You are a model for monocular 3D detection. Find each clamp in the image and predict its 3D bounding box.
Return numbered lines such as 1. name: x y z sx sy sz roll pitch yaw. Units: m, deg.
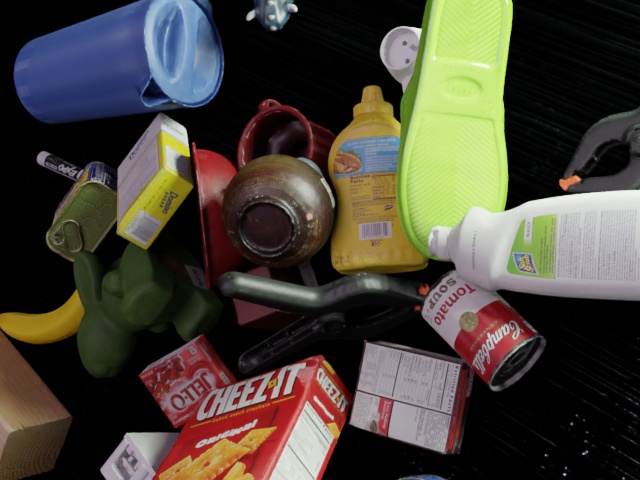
1. clamp: 0.297 -0.081 0.944 0.172 0.039 0.120 -42 57 24
2. clamp: 0.003 0.066 1.040 0.210 0.164 0.036 -13 54 4

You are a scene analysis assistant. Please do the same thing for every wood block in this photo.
1. wood block: -0.402 0.189 1.295 0.206 0.090 0.090 41 119 30

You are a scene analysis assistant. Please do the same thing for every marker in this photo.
1. marker: -0.309 -0.085 1.336 0.121 0.020 0.020 23 94 33

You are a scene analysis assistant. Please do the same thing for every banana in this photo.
1. banana: -0.323 0.090 1.302 0.198 0.037 0.069 -28 70 32

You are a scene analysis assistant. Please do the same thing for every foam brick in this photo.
1. foam brick: -0.049 0.061 1.114 0.051 0.078 0.053 -22 71 26

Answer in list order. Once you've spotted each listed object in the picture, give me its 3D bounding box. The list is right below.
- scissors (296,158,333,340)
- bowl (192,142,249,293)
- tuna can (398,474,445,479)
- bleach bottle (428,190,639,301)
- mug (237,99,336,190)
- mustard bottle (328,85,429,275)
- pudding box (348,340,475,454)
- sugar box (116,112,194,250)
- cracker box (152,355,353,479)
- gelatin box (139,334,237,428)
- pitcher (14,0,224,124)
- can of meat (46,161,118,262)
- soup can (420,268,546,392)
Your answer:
1. scissors: -0.007 0.001 1.076 0.096 0.016 0.201 -30 101 24
2. bowl: -0.102 -0.026 1.142 0.055 0.162 0.162 -6 76 -7
3. tuna can: 0.095 0.267 1.013 0.086 0.033 0.086 -6 78 32
4. bleach bottle: 0.220 -0.001 0.941 0.251 0.068 0.102 3 84 24
5. mug: -0.031 -0.097 1.127 0.093 0.081 0.117 -35 66 22
6. mustard bottle: 0.057 -0.063 1.077 0.096 0.058 0.191 -5 78 13
7. pudding box: 0.089 0.151 1.035 0.114 0.039 0.090 11 88 31
8. sugar box: -0.185 -0.069 1.187 0.093 0.048 0.176 -50 21 16
9. cracker box: -0.077 0.216 1.025 0.164 0.213 0.072 -21 114 31
10. gelatin box: -0.142 0.155 1.166 0.089 0.030 0.073 -31 97 25
11. pitcher: -0.239 -0.213 1.261 0.243 0.149 0.145 -5 94 35
12. can of meat: -0.275 -0.036 1.263 0.102 0.057 0.084 -52 20 13
13. soup can: 0.150 0.081 0.991 0.068 0.068 0.102 -52 59 14
